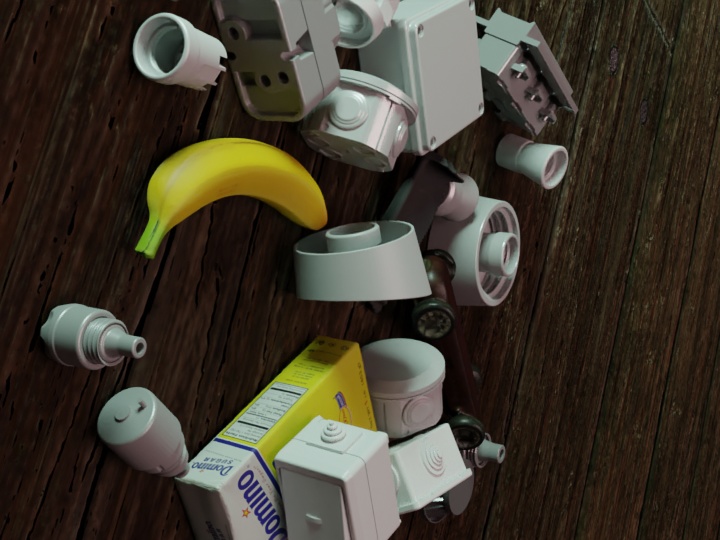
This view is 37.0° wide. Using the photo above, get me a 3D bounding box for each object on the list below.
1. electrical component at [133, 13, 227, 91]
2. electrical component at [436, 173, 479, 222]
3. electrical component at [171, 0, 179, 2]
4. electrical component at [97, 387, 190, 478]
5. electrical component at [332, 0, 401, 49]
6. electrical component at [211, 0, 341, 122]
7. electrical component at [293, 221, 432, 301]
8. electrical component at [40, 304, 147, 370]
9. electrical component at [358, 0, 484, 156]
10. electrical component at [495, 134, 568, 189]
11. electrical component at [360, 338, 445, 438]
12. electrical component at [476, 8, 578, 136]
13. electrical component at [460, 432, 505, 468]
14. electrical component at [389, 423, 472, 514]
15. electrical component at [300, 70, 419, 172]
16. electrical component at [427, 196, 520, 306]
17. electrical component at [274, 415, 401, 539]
[{"bbox_3d":[-0.106,-0.128,0.644,0.046,0.040,0.040,5,92,-64],"label":"electrical component"},{"bbox_3d":[0.073,-0.068,0.946,0.055,0.045,0.045,12,86,-58],"label":"electrical component"},{"bbox_3d":[-0.103,-0.188,0.641,0.061,0.035,0.035,-58,141,-38],"label":"electrical component"},{"bbox_3d":[-0.127,0.104,0.656,0.040,0.040,0.078,-64,145,-28],"label":"electrical component"},{"bbox_3d":[-0.004,-0.199,0.780,0.078,0.058,0.057,57,46,-47],"label":"electrical component"},{"bbox_3d":[-0.052,-0.154,0.713,0.059,0.054,0.095,-49,136,-42],"label":"electrical component"},{"bbox_3d":[0.000,0.000,0.791,0.099,0.099,0.064,-30,115,-53],"label":"electrical component"},{"bbox_3d":[-0.145,0.039,0.593,0.035,0.061,0.035,-20,114,-57],"label":"electrical component"},{"bbox_3d":[0.051,-0.162,0.878,0.109,0.056,0.108,-39,128,-49],"label":"electrical component"},{"bbox_3d":[0.169,-0.111,1.073,0.044,0.065,0.044,-28,131,-38],"label":"electrical component"},{"bbox_3d":[0.030,0.094,0.876,0.080,0.080,0.051,-41,135,-48],"label":"electrical component"},{"bbox_3d":[0.152,-0.185,1.032,0.063,0.079,0.121,-55,144,-4],"label":"electrical component"},{"bbox_3d":[0.108,0.171,1.037,0.048,0.062,0.048,-18,112,-56],"label":"electrical component"},{"bbox_3d":[0.028,0.165,0.870,0.100,0.100,0.048,-15,83,-55],"label":"electrical component"},{"bbox_3d":[-0.002,-0.109,0.782,0.080,0.080,0.051,33,73,-56],"label":"electrical component"},{"bbox_3d":[0.114,-0.017,1.008,0.108,0.060,0.108,-19,112,-56],"label":"electrical component"},{"bbox_3d":[-0.018,0.149,0.738,0.061,0.062,0.096,-39,129,-46],"label":"electrical component"}]
